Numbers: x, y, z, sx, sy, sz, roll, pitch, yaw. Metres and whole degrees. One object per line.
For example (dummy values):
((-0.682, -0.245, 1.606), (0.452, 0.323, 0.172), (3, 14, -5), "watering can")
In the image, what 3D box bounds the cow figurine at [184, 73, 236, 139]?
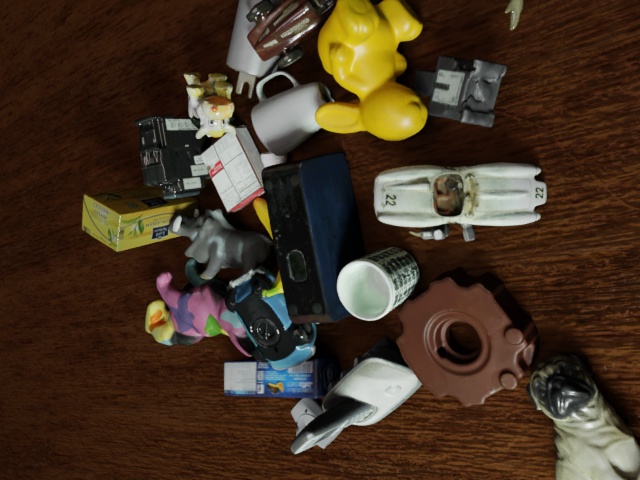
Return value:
((-0.168, -0.193, 0.818), (0.167, 0.068, 0.098), (-118, 29, -55), "cow figurine")

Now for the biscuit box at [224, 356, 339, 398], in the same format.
((-0.066, 0.222, 0.876), (0.203, 0.062, 0.059), (-10, 77, 35), "biscuit box")

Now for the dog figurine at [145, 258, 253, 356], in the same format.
((-0.183, 0.139, 0.919), (0.219, 0.108, 0.191), (32, 115, 22), "dog figurine")

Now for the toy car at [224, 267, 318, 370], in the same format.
((-0.065, 0.110, 0.826), (0.109, 0.103, 0.161), (-34, 92, 31), "toy car")

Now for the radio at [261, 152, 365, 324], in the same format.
((-0.002, -0.002, 0.749), (0.073, 0.131, 0.229), (-9, 95, 34), "radio")

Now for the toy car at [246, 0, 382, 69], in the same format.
((-0.007, -0.305, 0.696), (0.202, 0.053, 0.089), (-30, 107, 15), "toy car")

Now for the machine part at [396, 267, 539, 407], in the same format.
((0.185, 0.127, 0.700), (0.180, 0.056, 0.179), (8, 104, 33), "machine part")

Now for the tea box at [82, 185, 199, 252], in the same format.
((-0.303, -0.044, 0.918), (0.098, 0.169, 0.068), (25, 113, 26), "tea box")

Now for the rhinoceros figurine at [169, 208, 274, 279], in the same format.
((-0.165, 0.006, 0.883), (0.191, 0.073, 0.112), (16, 114, 23), "rhinoceros figurine")

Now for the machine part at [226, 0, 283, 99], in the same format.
((-0.079, -0.323, 0.765), (0.079, 0.079, 0.243), (29, 114, 25), "machine part")

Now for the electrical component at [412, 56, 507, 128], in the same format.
((0.162, -0.181, 0.647), (0.119, 0.048, 0.074), (-141, 57, -63), "electrical component")

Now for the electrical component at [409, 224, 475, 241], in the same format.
((0.153, -0.045, 0.689), (0.078, 0.045, 0.102), (-4, 98, 36), "electrical component")

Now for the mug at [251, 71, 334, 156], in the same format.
((-0.037, -0.190, 0.768), (0.107, 0.081, 0.109), (-22, 92, 24), "mug")

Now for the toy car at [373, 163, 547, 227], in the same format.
((0.165, -0.053, 0.638), (0.202, 0.056, 0.073), (-1, 94, 7), "toy car")

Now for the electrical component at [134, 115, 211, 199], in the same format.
((-0.236, -0.136, 0.887), (0.058, 0.115, 0.134), (-2, 97, 36), "electrical component")

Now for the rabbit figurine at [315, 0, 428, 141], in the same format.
((0.062, -0.194, 0.671), (0.162, 0.122, 0.173), (-37, 78, 40), "rabbit figurine")

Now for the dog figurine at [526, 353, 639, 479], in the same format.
((0.301, 0.249, 0.636), (0.191, 0.121, 0.172), (52, 121, 30), "dog figurine")

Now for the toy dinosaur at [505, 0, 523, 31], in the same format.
((0.098, -0.419, 0.581), (0.472, 0.105, 0.198), (62, 148, 30), "toy dinosaur")

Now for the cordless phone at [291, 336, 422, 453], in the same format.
((0.043, 0.218, 0.735), (0.089, 0.184, 0.146), (51, 123, 19), "cordless phone")
